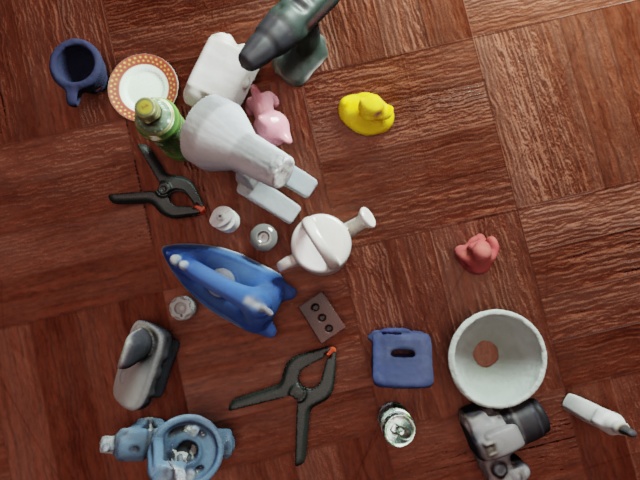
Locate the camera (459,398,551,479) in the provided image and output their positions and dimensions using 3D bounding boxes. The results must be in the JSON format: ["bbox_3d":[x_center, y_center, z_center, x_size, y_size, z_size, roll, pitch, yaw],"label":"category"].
[{"bbox_3d":[0.325,0.339,0.970,0.137,0.143,0.101,-23,-4,-1],"label":"camera"}]

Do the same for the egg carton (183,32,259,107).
[{"bbox_3d":[-0.176,-0.296,1.039,0.107,0.150,0.069,24,-4,2],"label":"egg carton"}]

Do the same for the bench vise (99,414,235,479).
[{"bbox_3d":[-0.254,0.354,0.915,0.207,0.121,0.219,-14,-5,0],"label":"bench vise"}]

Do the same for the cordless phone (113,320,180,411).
[{"bbox_3d":[-0.310,0.212,0.944,0.094,0.148,0.185,14,-4,2],"label":"cordless phone"}]

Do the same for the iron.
[{"bbox_3d":[-0.174,0.070,0.975,0.258,0.119,0.141,27,-4,3],"label":"iron"}]

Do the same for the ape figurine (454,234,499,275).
[{"bbox_3d":[0.277,0.022,0.999,0.078,0.076,0.092,3,-4,1],"label":"ape figurine"}]

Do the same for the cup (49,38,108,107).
[{"bbox_3d":[-0.422,-0.287,1.028,0.091,0.118,0.095,5,-4,1],"label":"cup"}]

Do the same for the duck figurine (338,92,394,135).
[{"bbox_3d":[0.084,-0.234,1.023,0.104,0.077,0.086,16,-4,2],"label":"duck figurine"}]

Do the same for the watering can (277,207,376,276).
[{"bbox_3d":[0.008,0.001,0.952,0.101,0.173,0.194,39,-3,4],"label":"watering can"}]

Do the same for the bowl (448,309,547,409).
[{"bbox_3d":[0.299,0.202,0.994,0.167,0.167,0.075,0,-4,1],"label":"bowl"}]

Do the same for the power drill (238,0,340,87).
[{"bbox_3d":[-0.042,-0.343,0.971,0.075,0.230,0.208,40,-3,4],"label":"power drill"}]

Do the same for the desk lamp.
[{"bbox_3d":[-0.111,-0.132,0.953,0.203,0.118,0.213,31,-3,3],"label":"desk lamp"}]

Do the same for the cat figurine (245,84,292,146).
[{"bbox_3d":[-0.093,-0.213,1.007,0.067,0.128,0.118,-22,-4,-1],"label":"cat figurine"}]

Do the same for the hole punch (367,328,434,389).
[{"bbox_3d":[0.138,0.203,0.987,0.108,0.101,0.091,1,-4,1],"label":"hole punch"}]

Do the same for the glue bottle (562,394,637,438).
[{"bbox_3d":[0.465,0.295,0.936,0.078,0.037,0.173,26,-4,3],"label":"glue bottle"}]
